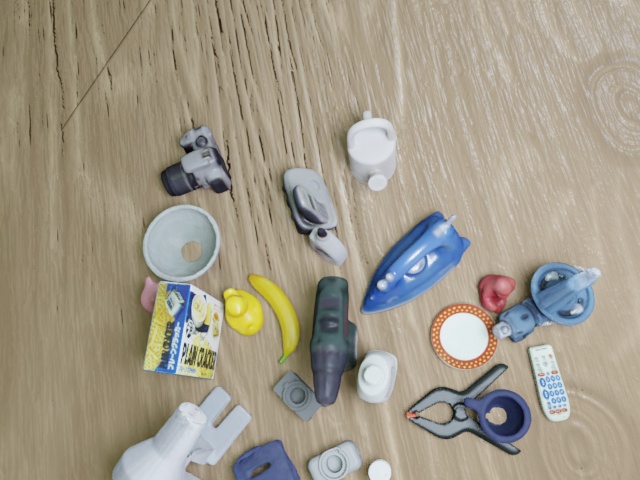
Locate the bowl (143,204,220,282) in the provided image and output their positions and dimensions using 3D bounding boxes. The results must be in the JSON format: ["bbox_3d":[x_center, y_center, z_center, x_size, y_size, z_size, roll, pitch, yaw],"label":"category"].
[{"bbox_3d":[-0.283,0.014,1.216,0.167,0.075,0.167,-2,74,6],"label":"bowl"}]

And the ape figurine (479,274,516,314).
[{"bbox_3d":[0.346,0.097,1.108,0.078,0.092,0.076,-28,73,-2],"label":"ape figurine"}]

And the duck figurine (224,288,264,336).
[{"bbox_3d":[-0.161,0.142,1.159,0.077,0.086,0.104,-32,73,-3],"label":"duck figurine"}]

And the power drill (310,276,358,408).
[{"bbox_3d":[0.026,0.190,1.059,0.075,0.208,0.229,-1,74,7],"label":"power drill"}]

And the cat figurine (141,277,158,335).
[{"bbox_3d":[-0.329,0.143,1.162,0.067,0.118,0.128,3,74,8],"label":"cat figurine"}]

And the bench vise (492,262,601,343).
[{"bbox_3d":[0.417,0.120,1.026,0.121,0.220,0.207,40,82,16],"label":"bench vise"}]

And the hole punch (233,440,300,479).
[{"bbox_3d":[-0.105,0.436,1.066,0.108,0.091,0.101,-31,73,-2],"label":"hole punch"}]

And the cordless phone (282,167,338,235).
[{"bbox_3d":[-0.030,-0.095,1.159,0.094,0.185,0.147,-22,73,0],"label":"cordless phone"}]

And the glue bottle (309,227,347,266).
[{"bbox_3d":[0.010,0.004,1.132,0.078,0.173,0.037,28,79,14],"label":"glue bottle"}]

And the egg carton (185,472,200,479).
[{"bbox_3d":[-0.234,0.508,1.072,0.150,0.069,0.107,24,78,13],"label":"egg carton"}]

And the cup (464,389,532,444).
[{"bbox_3d":[0.316,0.317,1.047,0.117,0.095,0.092,18,77,12],"label":"cup"}]

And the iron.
[{"bbox_3d":[0.175,0.048,1.117,0.258,0.141,0.118,-42,74,-6],"label":"iron"}]

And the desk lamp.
[{"bbox_3d":[-0.248,0.368,1.038,0.117,0.214,0.203,37,81,15],"label":"desk lamp"}]

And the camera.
[{"bbox_3d":[-0.282,-0.164,1.253,0.137,0.101,0.143,-22,73,0],"label":"camera"}]

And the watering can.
[{"bbox_3d":[0.108,-0.185,1.164,0.101,0.194,0.172,-29,73,-2],"label":"watering can"}]
